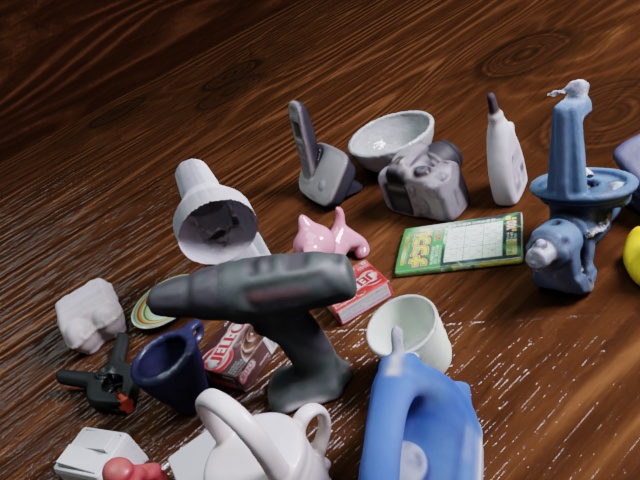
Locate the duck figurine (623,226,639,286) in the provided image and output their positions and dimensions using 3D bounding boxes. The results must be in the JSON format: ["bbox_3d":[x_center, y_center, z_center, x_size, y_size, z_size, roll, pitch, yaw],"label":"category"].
[{"bbox_3d":[0.385,0.006,0.641,0.077,0.086,0.104,-24,31,0],"label":"duck figurine"}]

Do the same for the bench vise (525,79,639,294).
[{"bbox_3d":[0.301,-0.058,0.665,0.121,0.220,0.207,-4,37,29],"label":"bench vise"}]

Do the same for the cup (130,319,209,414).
[{"bbox_3d":[-0.180,0.172,0.758,0.091,0.095,0.118,1,39,35],"label":"cup"}]

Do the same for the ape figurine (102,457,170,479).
[{"bbox_3d":[-0.206,0.274,0.625,0.075,0.092,0.078,4,41,38],"label":"ape figurine"}]

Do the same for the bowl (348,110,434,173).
[{"bbox_3d":[0.142,-0.175,1.085,0.167,0.075,0.167,-17,32,11],"label":"bowl"}]

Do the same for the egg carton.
[{"bbox_3d":[-0.396,0.130,0.990,0.107,0.069,0.149,-34,33,-15],"label":"egg carton"}]

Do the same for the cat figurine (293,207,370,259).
[{"bbox_3d":[0.008,0.003,0.866,0.067,0.118,0.128,6,42,39],"label":"cat figurine"}]

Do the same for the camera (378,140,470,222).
[{"bbox_3d":[0.183,-0.113,0.939,0.137,0.101,0.142,-41,35,-26],"label":"camera"}]

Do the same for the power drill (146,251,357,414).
[{"bbox_3d":[-0.056,0.105,0.668,0.229,0.209,0.075,-19,32,8],"label":"power drill"}]

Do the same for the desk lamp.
[{"bbox_3d":[-0.160,-0.017,0.915,0.118,0.214,0.202,-28,32,-6],"label":"desk lamp"}]

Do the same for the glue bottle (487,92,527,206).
[{"bbox_3d":[0.271,-0.140,0.852,0.037,0.173,0.078,4,41,37],"label":"glue bottle"}]

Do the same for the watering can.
[{"bbox_3d":[-0.058,0.214,0.519,0.100,0.194,0.173,-3,37,30],"label":"watering can"}]

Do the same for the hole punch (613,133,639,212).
[{"bbox_3d":[0.449,-0.088,0.734,0.108,0.091,0.101,-23,31,1],"label":"hole punch"}]

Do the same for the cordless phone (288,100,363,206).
[{"bbox_3d":[-0.006,-0.162,1.058,0.094,0.185,0.147,-34,33,-16],"label":"cordless phone"}]

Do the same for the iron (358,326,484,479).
[{"bbox_3d":[0.069,0.206,0.497,0.118,0.142,0.258,-9,34,23],"label":"iron"}]
